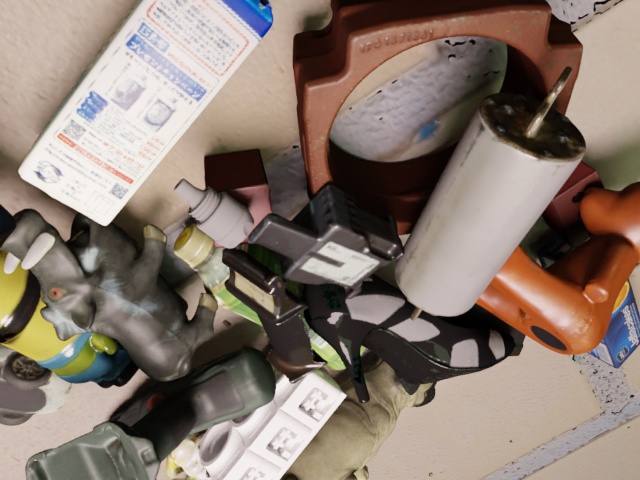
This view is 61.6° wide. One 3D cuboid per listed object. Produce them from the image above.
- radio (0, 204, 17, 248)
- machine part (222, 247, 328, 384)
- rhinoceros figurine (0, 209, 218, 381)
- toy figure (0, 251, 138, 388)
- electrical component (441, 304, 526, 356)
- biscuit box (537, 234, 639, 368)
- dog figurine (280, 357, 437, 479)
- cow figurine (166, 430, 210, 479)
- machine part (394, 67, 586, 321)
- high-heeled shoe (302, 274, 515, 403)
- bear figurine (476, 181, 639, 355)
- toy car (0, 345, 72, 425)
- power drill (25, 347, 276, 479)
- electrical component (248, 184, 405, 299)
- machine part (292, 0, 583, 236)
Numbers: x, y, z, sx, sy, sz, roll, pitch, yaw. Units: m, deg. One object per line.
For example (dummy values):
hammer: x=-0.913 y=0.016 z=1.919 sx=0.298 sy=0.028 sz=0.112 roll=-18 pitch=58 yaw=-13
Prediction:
radio: x=-0.313 y=-0.048 z=0.318 sx=0.073 sy=0.131 sz=0.229 roll=-42 pitch=98 yaw=14
machine part: x=-0.038 y=0.066 z=0.458 sx=0.039 sy=0.084 sz=0.138 roll=-44 pitch=134 yaw=-28
rhinoceros figurine: x=-0.174 y=0.042 z=0.449 sx=0.190 sy=0.073 sz=0.112 roll=52 pitch=55 yaw=-30
toy figure: x=-0.235 y=0.074 z=0.480 sx=0.082 sy=0.089 sz=0.180 roll=-31 pitch=124 yaw=5
electrical component: x=0.201 y=0.076 z=0.619 sx=0.134 sy=0.058 sz=0.114 roll=0 pitch=124 yaw=-14
biscuit box: x=0.326 y=0.069 z=0.637 sx=0.063 sy=0.059 sz=0.202 roll=-44 pitch=125 yaw=-8
dog figurine: x=0.042 y=0.196 z=0.593 sx=0.121 sy=0.172 sz=0.190 roll=36 pitch=111 yaw=8
cow figurine: x=-0.135 y=0.282 z=0.653 sx=0.098 sy=0.068 sz=0.167 roll=-8 pitch=127 yaw=-17
machine part: x=0.119 y=-0.020 z=0.407 sx=0.079 sy=0.079 sz=0.243 roll=2 pitch=136 yaw=-16
high-heeled shoe: x=0.094 y=0.072 z=0.541 sx=0.249 sy=0.145 sz=0.086 roll=-5 pitch=163 yaw=-36
bear figurine: x=0.250 y=0.004 z=0.501 sx=0.132 sy=0.120 sz=0.196 roll=36 pitch=81 yaw=12
toy car: x=-0.342 y=0.125 z=0.506 sx=0.201 sy=0.056 sz=0.073 roll=18 pitch=121 yaw=-23
power drill: x=-0.162 y=0.183 z=0.501 sx=0.232 sy=0.207 sz=0.086 roll=-26 pitch=82 yaw=15
electrical component: x=-0.001 y=-0.001 z=0.422 sx=0.119 sy=0.048 sz=0.075 roll=20 pitch=131 yaw=-29
machine part: x=0.082 y=-0.101 z=0.431 sx=0.202 sy=0.087 sz=0.200 roll=-8 pitch=138 yaw=-1
